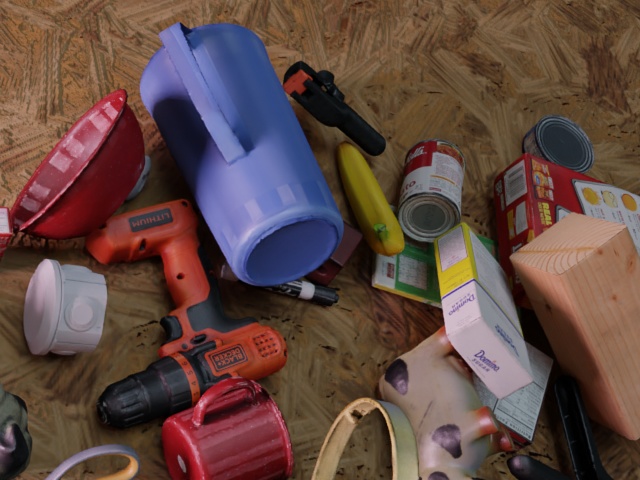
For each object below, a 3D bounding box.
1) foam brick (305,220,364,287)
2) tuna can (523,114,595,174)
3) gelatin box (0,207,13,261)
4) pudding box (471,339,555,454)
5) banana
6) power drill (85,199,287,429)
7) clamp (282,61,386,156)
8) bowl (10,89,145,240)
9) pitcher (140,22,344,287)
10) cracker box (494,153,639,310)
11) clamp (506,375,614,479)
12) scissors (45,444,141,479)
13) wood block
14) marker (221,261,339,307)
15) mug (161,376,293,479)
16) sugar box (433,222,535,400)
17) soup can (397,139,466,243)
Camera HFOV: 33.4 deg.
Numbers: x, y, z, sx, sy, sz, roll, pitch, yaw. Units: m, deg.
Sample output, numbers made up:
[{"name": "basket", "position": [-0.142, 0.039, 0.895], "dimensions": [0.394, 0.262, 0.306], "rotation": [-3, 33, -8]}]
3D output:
[{"name": "foam brick", "position": [-0.007, 0.001, 1.069], "dimensions": [0.078, 0.053, 0.051], "rotation": [34, 51, -4]}, {"name": "tuna can", "position": [0.292, -0.109, 1.310], "dimensions": [0.086, 0.034, 0.086], "rotation": [13, 56, -21]}, {"name": "gelatin box", "position": [-0.309, 0.001, 0.892], "dimensions": [0.089, 0.073, 0.030], "rotation": [0, 63, -29]}, {"name": "pudding box", "position": [0.185, 0.147, 1.092], "dimensions": [0.090, 0.039, 0.113], "rotation": [34, 53, -10]}, {"name": "banana", "position": [0.055, -0.035, 1.101], "dimensions": [0.037, 0.069, 0.198], "rotation": [-15, 32, -5]}, {"name": "power drill", "position": [-0.141, 0.064, 0.957], "dimensions": [0.184, 0.057, 0.188], "rotation": [-17, 72, -34]}, {"name": "clamp", "position": [0.013, -0.140, 1.124], "dimensions": [0.120, 0.039, 0.171], "rotation": [45, 16, 11]}, {"name": "bowl", "position": [-0.204, -0.055, 0.939], "dimensions": [0.055, 0.162, 0.162], "rotation": [40, 49, -24]}, {"name": "pitcher", "position": [-0.075, -0.083, 0.991], "dimensions": [0.149, 0.145, 0.243], "rotation": [-1, 48, -35]}, {"name": "cracker box", "position": [0.301, 0.013, 1.206], "dimensions": [0.213, 0.072, 0.164], "rotation": [17, 54, -26]}, {"name": "clamp", "position": [0.260, 0.253, 1.041], "dimensions": [0.164, 0.036, 0.210], "rotation": [-28, 89, -52]}, {"name": "scissors", "position": [-0.230, 0.221, 0.828], "dimensions": [0.201, 0.096, 0.016], "rotation": [-23, 30, -10]}, {"name": "wood block", "position": [0.287, 0.087, 1.081], "dimensions": [0.090, 0.091, 0.206], "rotation": [-34, 111, -13]}, {"name": "marker", "position": [-0.038, 0.043, 1.047], "dimensions": [0.121, 0.020, 0.020], "rotation": [16, 55, -19]}, {"name": "mug", "position": [-0.080, 0.165, 0.893], "dimensions": [0.081, 0.117, 0.093], "rotation": [-17, 41, -30]}, {"name": "sugar box", "position": [0.156, 0.066, 1.041], "dimensions": [0.093, 0.048, 0.176], "rotation": [49, 22, -22]}, {"name": "soup can", "position": [0.120, -0.053, 1.147], "dimensions": [0.068, 0.069, 0.102], "rotation": [27, 39, -11]}]
